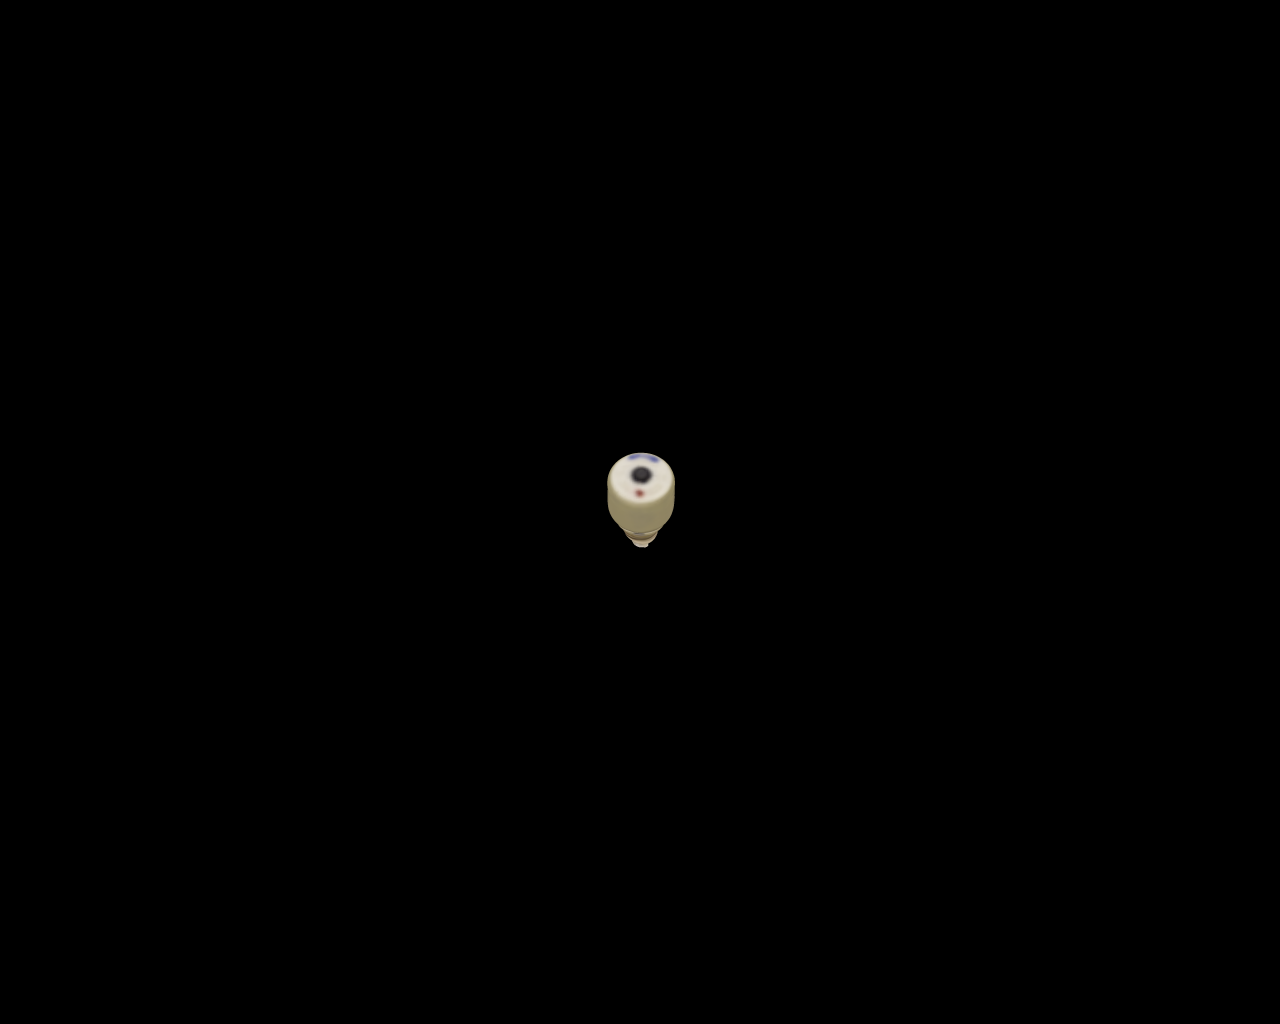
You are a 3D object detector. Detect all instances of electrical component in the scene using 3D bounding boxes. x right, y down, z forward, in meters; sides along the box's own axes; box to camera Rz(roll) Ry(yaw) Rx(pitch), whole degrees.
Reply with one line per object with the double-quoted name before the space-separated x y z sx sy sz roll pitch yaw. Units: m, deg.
"electrical component" 0.001 -0.003 0.650 0.040 0.040 0.078 0 -33 0
